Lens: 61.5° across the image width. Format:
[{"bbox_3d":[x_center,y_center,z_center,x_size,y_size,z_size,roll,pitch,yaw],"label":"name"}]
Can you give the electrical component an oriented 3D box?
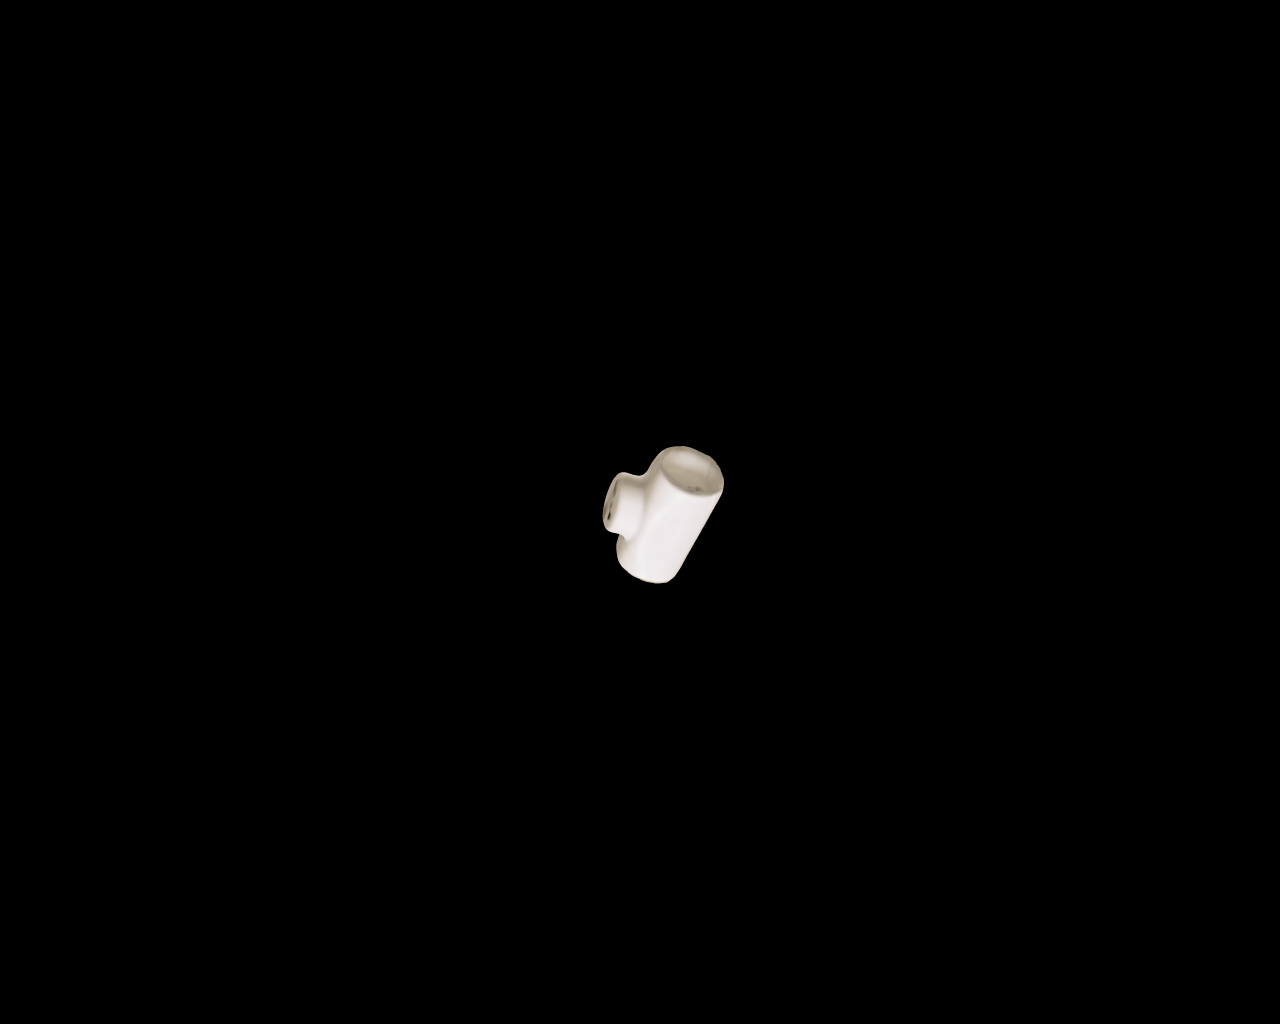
[{"bbox_3d":[0.001,-0.003,0.650,0.079,0.077,0.044,16,40,-13],"label":"electrical component"}]
